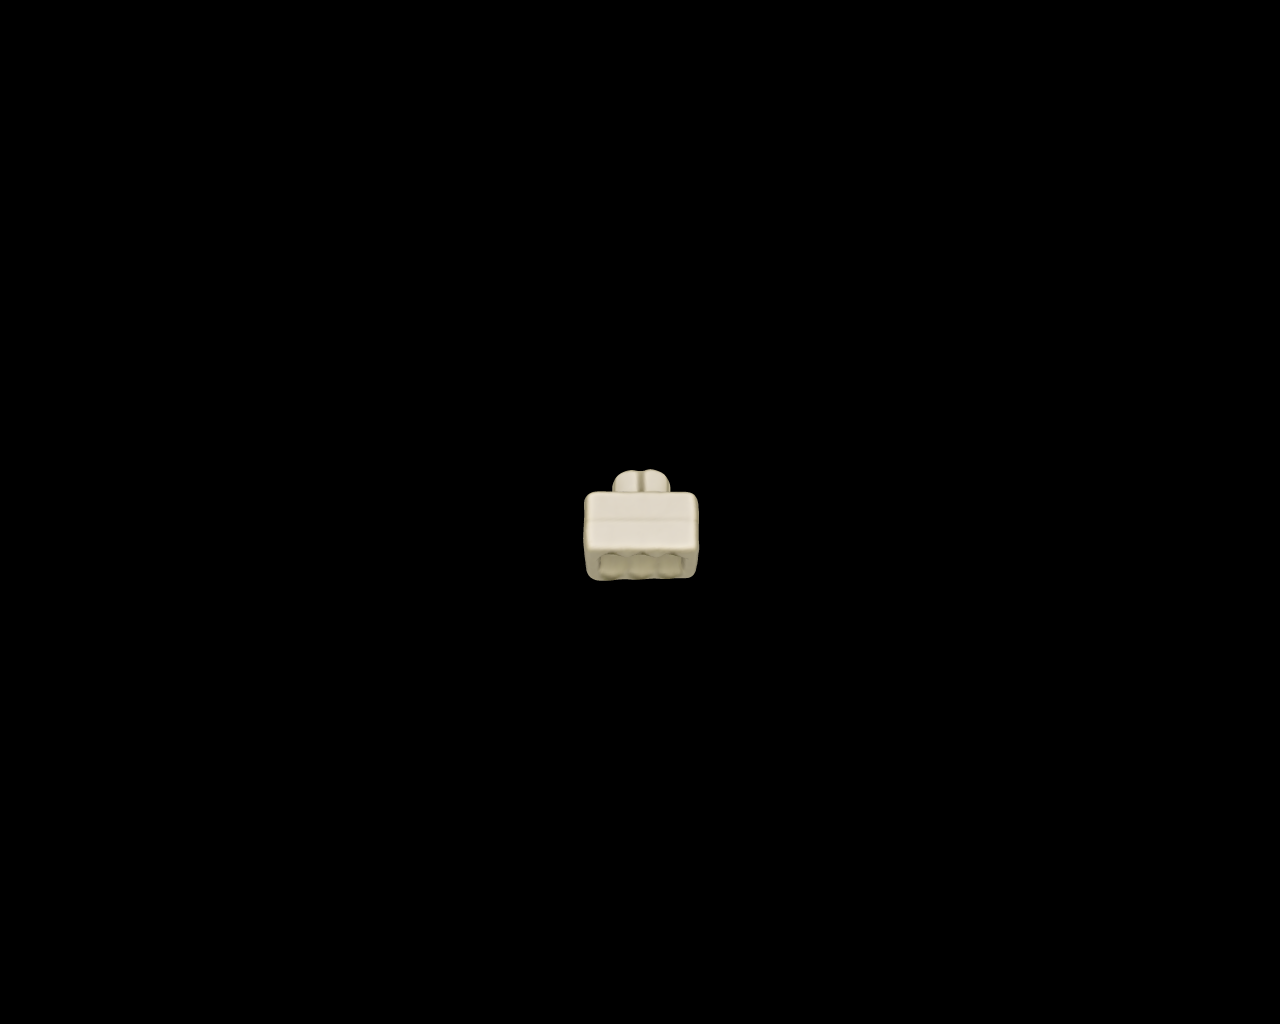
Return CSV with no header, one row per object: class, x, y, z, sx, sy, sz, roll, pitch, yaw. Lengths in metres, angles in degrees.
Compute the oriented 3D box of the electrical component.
electrical component,0.001,-0.003,0.650,0.066,0.077,0.047,0,-25,0
